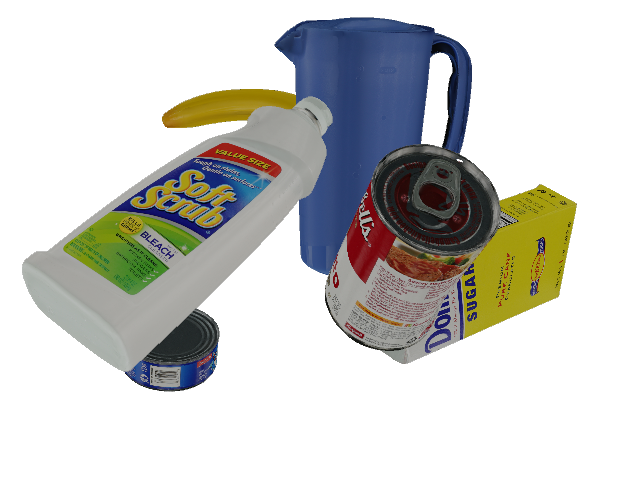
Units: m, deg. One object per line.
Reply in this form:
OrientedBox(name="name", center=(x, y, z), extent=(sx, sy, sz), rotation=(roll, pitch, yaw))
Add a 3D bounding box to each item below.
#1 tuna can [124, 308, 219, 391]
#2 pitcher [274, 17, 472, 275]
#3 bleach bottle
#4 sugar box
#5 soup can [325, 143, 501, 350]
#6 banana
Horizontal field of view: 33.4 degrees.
OrientedBox(name="tuna can", center=(-0.131, 0.093, 0.928), extent=(0.086, 0.034, 0.086), rotation=(5, 31, -3))
OrientedBox(name="pitcher", center=(0.048, -0.092, 1.032), extent=(0.149, 0.243, 0.144), rotation=(13, 20, 35))
OrientedBox(name="bleach bottle", center=(-0.086, -0.025, 0.765), extent=(0.103, 0.250, 0.068), rotation=(33, -30, 20))
OrientedBox(name="sugar box", center=(0.120, 0.024, 0.829), extent=(0.175, 0.093, 0.048), rotation=(-21, 37, -35))
OrientedBox(name="soup can", center=(0.046, 0.006, 0.570), extent=(0.068, 0.068, 0.102), rotation=(0, -34, -17))
OrientedBox(name="banana", center=(-0.083, -0.148, 1.230), extent=(0.198, 0.037, 0.069), rotation=(8, 41, 16))
